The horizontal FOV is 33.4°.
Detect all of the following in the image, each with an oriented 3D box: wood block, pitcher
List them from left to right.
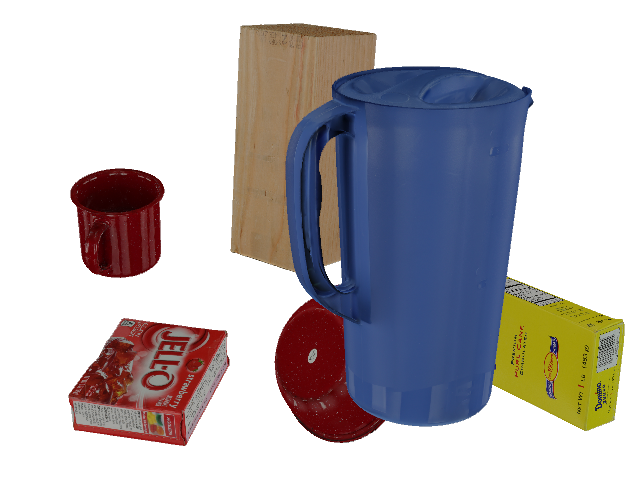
[{"bbox_3d":[-0.017,-0.087,0.965,0.090,0.206,0.090,16,21,36],"label":"wood block"},{"bbox_3d":[0.064,0.005,0.749,0.149,0.243,0.144,6,21,14],"label":"pitcher"}]

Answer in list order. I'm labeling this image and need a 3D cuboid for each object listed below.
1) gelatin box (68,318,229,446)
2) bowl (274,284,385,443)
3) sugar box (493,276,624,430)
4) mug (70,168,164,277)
[{"bbox_3d":[-0.104,0.086,0.666,0.073,0.030,0.089,6,31,13],"label":"gelatin box"},{"bbox_3d":[0.008,0.116,1.050,0.162,0.162,0.055,0,-13,40],"label":"bowl"},{"bbox_3d":[0.181,0.090,0.943,0.048,0.093,0.176,-12,21,-38],"label":"sugar box"},{"bbox_3d":[-0.207,-0.010,1.076,0.093,0.081,0.117,8,33,8],"label":"mug"}]
